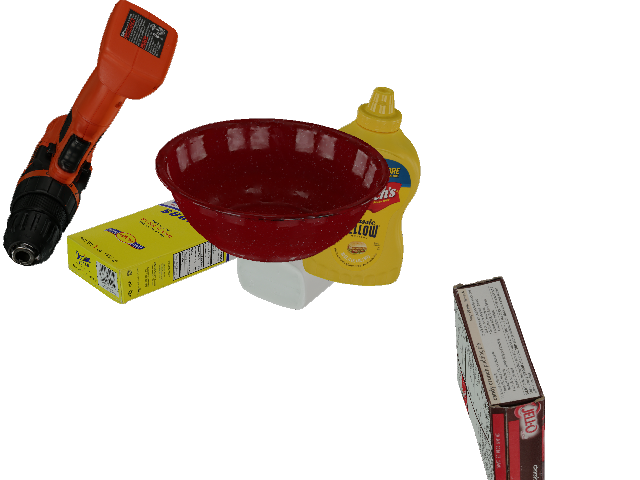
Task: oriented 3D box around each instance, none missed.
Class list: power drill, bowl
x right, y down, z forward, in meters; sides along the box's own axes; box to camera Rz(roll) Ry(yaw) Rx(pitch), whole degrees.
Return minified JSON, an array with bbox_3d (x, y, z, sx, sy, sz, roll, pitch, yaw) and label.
[{"bbox_3d":[-0.189,-0.087,0.856,0.057,0.188,0.184,29,33,-21],"label":"power drill"},{"bbox_3d":[-0.034,-0.030,0.745,0.162,0.055,0.162,3,28,-2],"label":"bowl"}]

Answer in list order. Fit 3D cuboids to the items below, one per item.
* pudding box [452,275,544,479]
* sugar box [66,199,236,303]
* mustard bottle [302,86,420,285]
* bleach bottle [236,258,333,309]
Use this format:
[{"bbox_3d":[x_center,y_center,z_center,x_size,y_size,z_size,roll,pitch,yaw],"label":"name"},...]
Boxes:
[{"bbox_3d":[0.116,0.094,0.696,0.039,0.090,0.113,-10,40,-2],"label":"pudding box"},{"bbox_3d":[-0.158,0.002,1.088,0.175,0.048,0.093,-26,41,-38],"label":"sugar box"},{"bbox_3d":[0.043,-0.052,1.000,0.096,0.192,0.058,9,28,-3],"label":"mustard bottle"},{"bbox_3d":[0.013,-0.008,1.306,0.103,0.068,0.250,20,37,29],"label":"bleach bottle"}]
